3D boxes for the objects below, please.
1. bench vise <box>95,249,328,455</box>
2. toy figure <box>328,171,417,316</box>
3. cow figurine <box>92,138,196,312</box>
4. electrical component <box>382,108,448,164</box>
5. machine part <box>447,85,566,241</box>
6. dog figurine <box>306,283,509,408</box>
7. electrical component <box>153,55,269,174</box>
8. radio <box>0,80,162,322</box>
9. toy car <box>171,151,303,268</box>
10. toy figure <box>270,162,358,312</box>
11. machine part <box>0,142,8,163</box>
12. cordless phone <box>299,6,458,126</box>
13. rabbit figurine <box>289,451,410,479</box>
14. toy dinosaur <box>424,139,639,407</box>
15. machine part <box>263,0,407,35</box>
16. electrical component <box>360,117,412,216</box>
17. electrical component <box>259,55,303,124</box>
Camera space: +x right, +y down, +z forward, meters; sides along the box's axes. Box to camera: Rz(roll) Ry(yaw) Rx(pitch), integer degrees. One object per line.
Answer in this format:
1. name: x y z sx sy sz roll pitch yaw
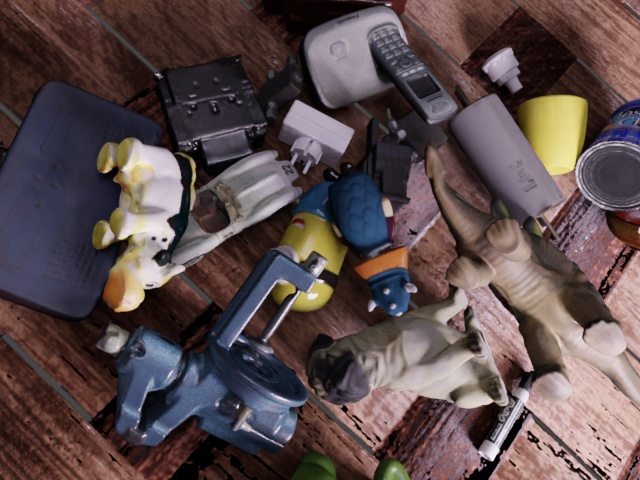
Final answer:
1. bench vise: -0.088 0.099 0.534 0.223 0.129 0.240 36 92 -8
2. toy figure: 0.058 0.004 0.568 0.058 0.064 0.154 -22 88 -38
3. cow figurine: -0.170 -0.012 0.537 0.098 0.068 0.167 8 79 -47
4. electrical component: 0.128 -0.147 0.715 0.102 0.045 0.078 -30 80 -19
5. machine part: 0.244 -0.103 0.710 0.079 0.079 0.243 -26 80 -19
6. dog figurine: 0.097 0.147 0.605 0.191 0.121 0.172 -24 118 15
7. electrical component: -0.129 -0.148 0.652 0.115 0.058 0.134 -19 78 -16
8. radio: -0.266 -0.041 0.558 0.131 0.073 0.229 24 66 -26
9. toy car: -0.114 -0.034 0.613 0.202 0.056 0.073 -31 82 -13
10. toy figure: 0.000 -0.003 0.623 0.089 0.082 0.180 32 66 -1
11. machine part: -0.357 -0.040 0.577 0.084 0.039 0.139 5 74 -3
12. cordless phone: 0.071 -0.195 0.673 0.147 0.088 0.184 -26 66 -19
13. rabbit figurine: 0.034 0.297 0.519 0.170 0.121 0.159 28 47 12
14. toy dinosaur: 0.262 0.071 0.599 0.471 0.105 0.198 50 27 -9
15. machine part: 0.022 -0.388 0.746 0.201 0.087 0.201 1 71 -12
16. electrical component: 0.080 -0.091 0.673 0.048 0.075 0.119 8 68 -11
17. electrical component: -0.049 -0.189 0.675 0.021 0.063 0.094 34 42 -38
